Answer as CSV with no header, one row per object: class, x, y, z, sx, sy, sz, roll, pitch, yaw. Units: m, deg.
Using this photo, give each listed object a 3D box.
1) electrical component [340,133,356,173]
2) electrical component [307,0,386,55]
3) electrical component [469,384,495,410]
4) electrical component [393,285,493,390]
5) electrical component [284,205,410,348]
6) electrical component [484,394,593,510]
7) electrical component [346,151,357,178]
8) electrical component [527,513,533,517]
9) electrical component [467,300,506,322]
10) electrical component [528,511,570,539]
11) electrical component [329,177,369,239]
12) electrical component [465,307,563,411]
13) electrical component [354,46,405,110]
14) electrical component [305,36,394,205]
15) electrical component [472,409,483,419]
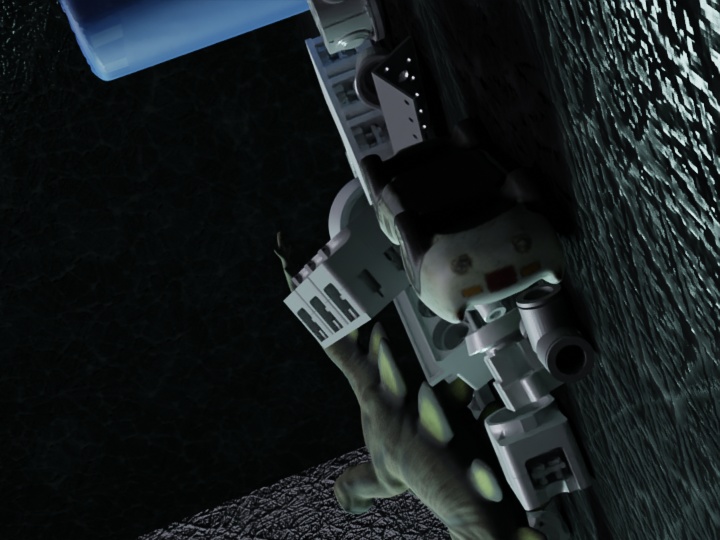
electrical component,0.007,-0.147,1.075,0.061,0.061,0.096,68,180,-45
electrical component,-0.014,-0.215,0.859,0.080,0.051,0.080,158,90,-90
electrical component,0.131,0.167,1.278,0.078,0.063,0.121,69,179,-60
electrical component,0.080,0.038,0.912,0.063,0.079,0.121,40,-162,-39
electrical component,0.000,0.000,0.843,0.061,0.089,0.150,49,161,0
electrical component,0.123,0.124,0.760,0.089,0.050,0.055,-109,-3,-87
electrical component,0.028,-0.099,1.180,0.113,0.057,0.078,-113,1,-70
electrical component,0.145,0.258,1.207,0.186,0.105,0.060,68,180,-48
electrical component,0.081,0.008,0.760,0.062,0.048,0.048,60,175,31
electrical component,0.177,0.251,1.025,0.062,0.043,0.043,61,-173,-79
electrical component,0.025,-0.046,1.091,0.060,0.108,0.108,-152,40,-80
electrical component,0.100,0.057,0.696,0.055,0.048,0.066,60,179,5
electrical component,0.016,-0.157,0.861,0.065,0.044,0.044,-100,-11,-67
electrical component,0.011,-0.136,0.959,0.089,0.062,0.150,69,179,-59
electrical component,0.119,0.179,1.101,0.059,0.095,0.053,-114,2,-77
